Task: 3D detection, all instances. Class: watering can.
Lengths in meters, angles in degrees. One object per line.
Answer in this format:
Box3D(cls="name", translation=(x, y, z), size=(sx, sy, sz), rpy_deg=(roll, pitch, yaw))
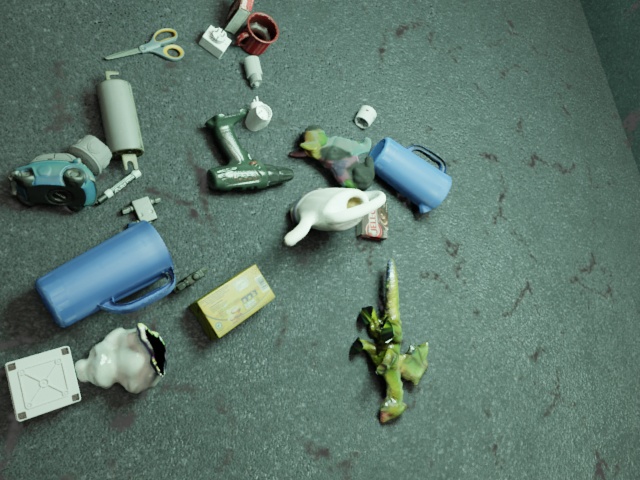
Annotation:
Box3D(cls="watering can", translation=(0.004, -0.065, 1.289), size=(0.351, 0.224, 0.103), rpy_deg=(-23, 107, -34))

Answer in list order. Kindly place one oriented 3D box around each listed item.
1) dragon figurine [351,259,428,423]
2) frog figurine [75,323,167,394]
Box3D(cls="dragon figurine", translation=(0.215, 0.280, 1.397), size=(0.239, 0.121, 0.418), rpy_deg=(38, 60, -36))
Box3D(cls="frog figurine", translation=(-0.396, 0.249, 1.037), size=(0.159, 0.123, 0.136), rpy_deg=(-26, 99, 2))
